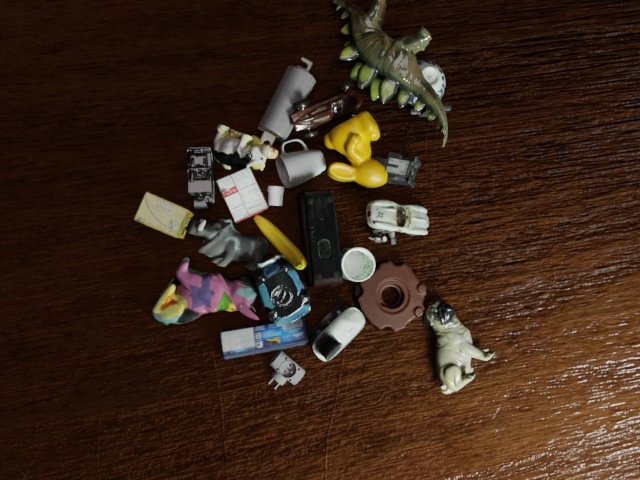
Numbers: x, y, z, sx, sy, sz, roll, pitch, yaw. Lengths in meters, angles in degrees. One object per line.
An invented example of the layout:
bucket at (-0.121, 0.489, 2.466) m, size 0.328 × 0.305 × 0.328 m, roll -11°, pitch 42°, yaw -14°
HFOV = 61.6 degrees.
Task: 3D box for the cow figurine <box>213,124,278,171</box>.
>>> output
cow figurine at (-0.177, -0.198, 1.237) m, size 0.168 × 0.068 × 0.098 m, roll 26°, pitch 98°, yaw 31°

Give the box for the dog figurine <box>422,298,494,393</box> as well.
dog figurine at (0.303, 0.259, 1.323) m, size 0.191 × 0.121 × 0.172 m, roll 41°, pitch 79°, yaw 9°

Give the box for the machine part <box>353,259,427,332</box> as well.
machine part at (0.172, 0.136, 1.318) m, size 0.179 × 0.056 × 0.179 m, roll 0°, pitch 87°, yaw -8°

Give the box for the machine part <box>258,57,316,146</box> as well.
machine part at (-0.079, -0.324, 1.285) m, size 0.079 × 0.079 × 0.243 m, roll 27°, pitch 83°, yaw -7°

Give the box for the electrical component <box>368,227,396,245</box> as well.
electrical component at (0.150, -0.037, 1.326) m, size 0.078 × 0.045 × 0.102 m, roll -3°, pitch 89°, yaw -7°

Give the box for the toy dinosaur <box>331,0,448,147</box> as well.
toy dinosaur at (0.173, -0.429, 1.290) m, size 0.198 × 0.105 × 0.471 m, roll -46°, pitch 75°, yaw 13°

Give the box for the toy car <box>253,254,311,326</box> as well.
toy car at (-0.098, 0.111, 1.247) m, size 0.109 × 0.103 × 0.161 m, roll -28°, pitch 103°, yaw -12°

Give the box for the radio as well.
radio at (-0.003, -0.004, 1.257) m, size 0.073 × 0.131 × 0.229 m, roll -7°, pitch 89°, yaw -10°

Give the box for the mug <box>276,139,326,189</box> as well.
mug at (-0.046, -0.188, 1.287) m, size 0.107 × 0.081 × 0.109 m, roll -19°, pitch 96°, yaw -20°

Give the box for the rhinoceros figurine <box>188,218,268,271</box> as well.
rhinoceros figurine at (-0.213, 0.007, 1.244) m, size 0.190 × 0.073 × 0.112 m, roll 17°, pitch 90°, yaw -15°

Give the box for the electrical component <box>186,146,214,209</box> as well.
electrical component at (-0.272, -0.139, 1.230) m, size 0.058 × 0.115 × 0.134 m, roll -2°, pitch 87°, yaw -7°

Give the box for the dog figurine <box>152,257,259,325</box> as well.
dog figurine at (-0.248, 0.142, 1.230) m, size 0.219 × 0.108 × 0.191 m, roll 31°, pitch 83°, yaw -9°

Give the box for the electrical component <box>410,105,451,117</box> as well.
electrical component at (0.276, -0.325, 1.346) m, size 0.094 × 0.063 × 0.021 m, roll -1°, pitch 88°, yaw -8°

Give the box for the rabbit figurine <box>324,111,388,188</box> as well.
rabbit figurine at (0.091, -0.198, 1.284) m, size 0.162 × 0.122 × 0.173 m, roll -29°, pitch 91°, yaw -2°

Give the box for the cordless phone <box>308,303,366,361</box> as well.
cordless phone at (0.046, 0.214, 1.231) m, size 0.146 × 0.184 × 0.089 m, roll -43°, pitch 90°, yaw -8°

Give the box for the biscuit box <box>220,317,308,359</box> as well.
biscuit box at (-0.129, 0.230, 1.259) m, size 0.203 × 0.062 × 0.059 m, roll -8°, pitch 71°, yaw -9°

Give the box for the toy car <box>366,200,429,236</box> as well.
toy car at (0.193, -0.053, 1.299) m, size 0.201 × 0.056 × 0.073 m, roll 6°, pitch 80°, yaw -35°

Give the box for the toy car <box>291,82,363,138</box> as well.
toy car at (0.021, -0.310, 1.280) m, size 0.202 × 0.053 × 0.089 m, roll -28°, pitch 117°, yaw -28°

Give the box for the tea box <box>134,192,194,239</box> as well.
tea box at (-0.340, -0.052, 1.188) m, size 0.098 × 0.169 × 0.068 m, roll 23°, pitch 85°, yaw -9°

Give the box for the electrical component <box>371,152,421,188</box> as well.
electrical component at (0.182, -0.176, 1.330) m, size 0.119 × 0.047 × 0.074 m, roll 11°, pitch 82°, yaw 28°
